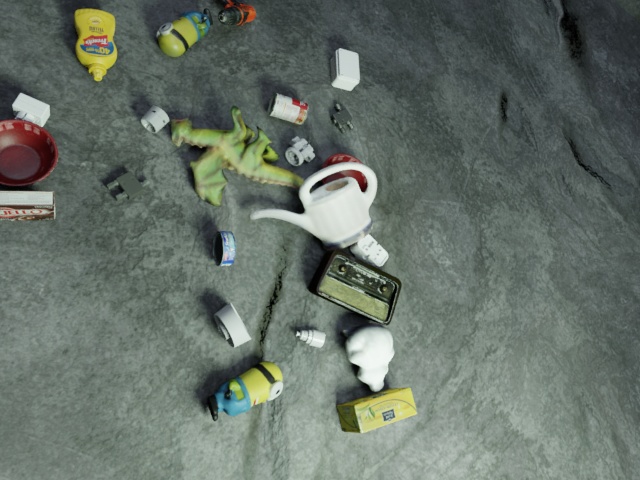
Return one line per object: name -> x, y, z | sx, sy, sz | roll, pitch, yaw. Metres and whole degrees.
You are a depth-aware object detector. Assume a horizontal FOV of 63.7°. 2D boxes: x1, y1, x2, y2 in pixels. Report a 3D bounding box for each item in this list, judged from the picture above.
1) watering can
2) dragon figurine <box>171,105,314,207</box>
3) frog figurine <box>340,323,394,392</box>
watering can -> 0.004, -0.069, 1.373 | 0.348, 0.105, 0.221 | -26, 113, -4
dragon figurine -> -0.222, -0.188, 1.353 | 0.409, 0.121, 0.245 | 45, 76, -4
frog figurine -> 0.130, 0.298, 1.306 | 0.136, 0.121, 0.163 | 16, 52, -41
